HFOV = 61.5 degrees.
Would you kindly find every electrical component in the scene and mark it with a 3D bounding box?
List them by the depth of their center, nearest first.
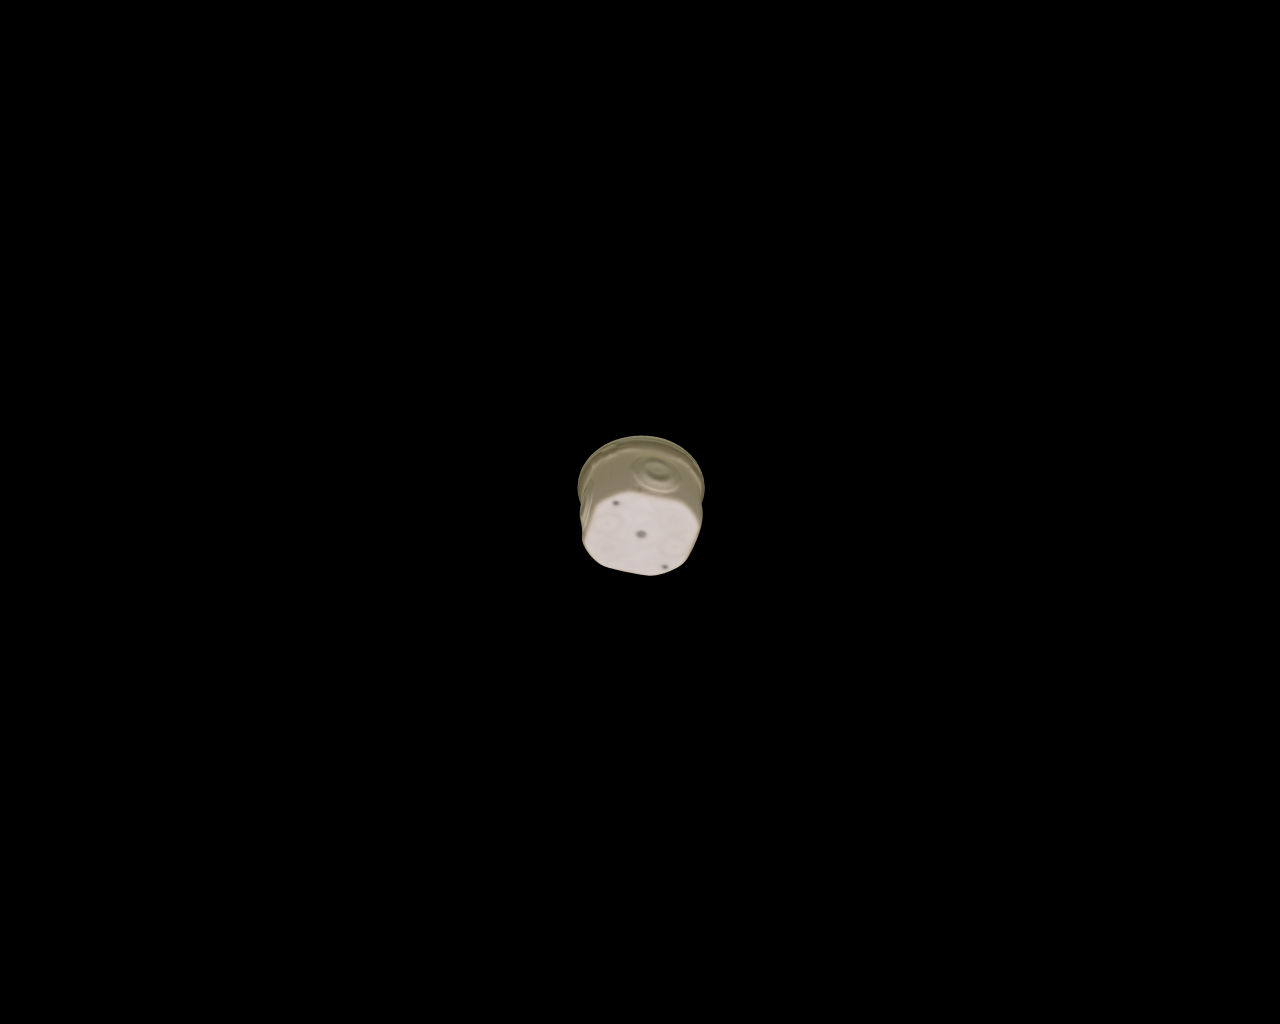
[{"bbox_3d":[0.001,-0.003,0.650,0.080,0.080,0.051,0,41,0],"label":"electrical component"}]
